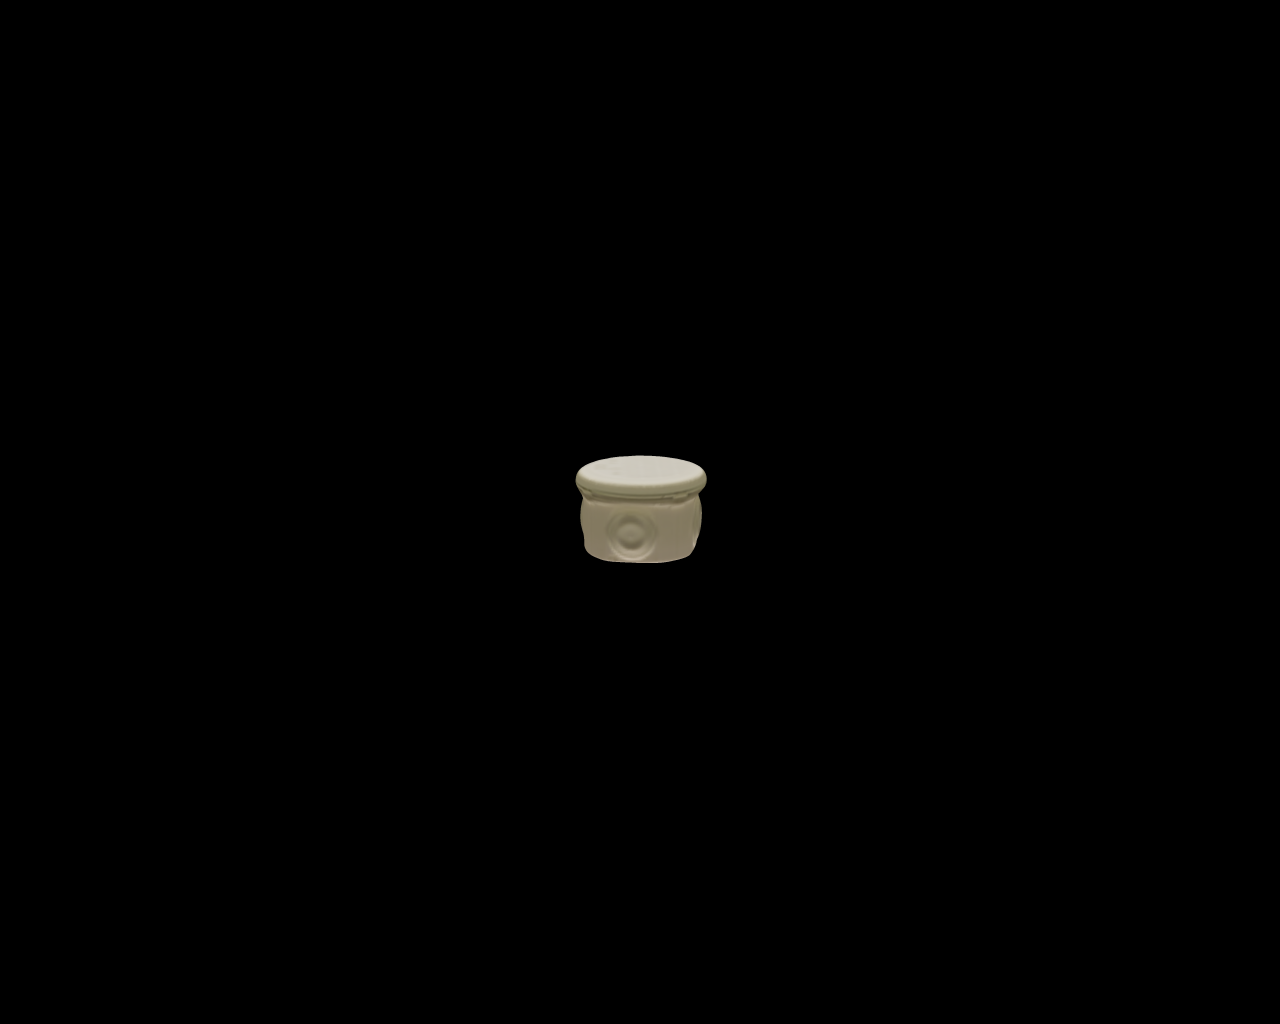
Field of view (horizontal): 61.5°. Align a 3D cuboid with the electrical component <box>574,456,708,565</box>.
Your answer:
[{"bbox_3d":[0.001,-0.003,0.650,0.080,0.051,0.080,0,15,0],"label":"electrical component"}]
